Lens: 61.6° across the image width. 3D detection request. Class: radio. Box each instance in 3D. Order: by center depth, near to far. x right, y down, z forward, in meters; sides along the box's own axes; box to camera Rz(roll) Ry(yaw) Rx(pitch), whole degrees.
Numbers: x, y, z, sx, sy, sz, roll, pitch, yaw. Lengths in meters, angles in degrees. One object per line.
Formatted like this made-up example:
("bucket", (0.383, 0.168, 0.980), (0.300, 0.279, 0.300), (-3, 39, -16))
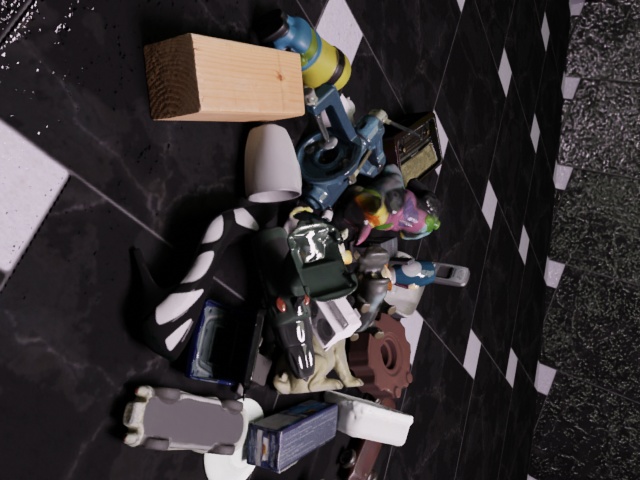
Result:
("radio", (0.191, -0.195, 1.183), (0.229, 0.073, 0.131), (-39, 123, -48))

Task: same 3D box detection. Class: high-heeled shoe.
("high-heeled shoe", (-0.129, 0.044, 0.698), (0.249, 0.086, 0.145), (-25, 93, -34))

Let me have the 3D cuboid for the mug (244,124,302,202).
("mug", (-0.065, -0.115, 0.808), (0.109, 0.081, 0.107), (-1, 83, -50))

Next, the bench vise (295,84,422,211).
("bench vise", (0.034, -0.171, 0.883), (0.223, 0.129, 0.240), (-43, 143, -9))

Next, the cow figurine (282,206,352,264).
("cow figurine", (-0.003, -0.003, 0.919), (0.167, 0.068, 0.098), (12, 76, -56))

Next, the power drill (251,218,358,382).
("power drill", (-0.024, 0.074, 0.751), (0.086, 0.207, 0.232), (-14, 75, -20))

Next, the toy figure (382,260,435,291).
("toy figure", (0.153, 0.070, 1.086), (0.064, 0.154, 0.057), (-107, -167, -61))

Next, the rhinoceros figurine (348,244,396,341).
("rhinoceros figurine", (0.088, 0.099, 0.990), (0.073, 0.112, 0.190), (1, 124, -17))

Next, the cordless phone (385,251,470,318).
("cordless phone", (0.214, 0.101, 1.134), (0.146, 0.184, 0.088), (-60, 141, -35))

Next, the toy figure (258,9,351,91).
("toy figure", (-0.021, -0.293, 0.854), (0.180, 0.089, 0.082), (29, 75, -55))

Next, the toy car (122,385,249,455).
("toy car", (-0.168, 0.234, 0.692), (0.201, 0.056, 0.073), (32, 60, -48))

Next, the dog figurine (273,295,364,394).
("dog figurine", (-0.015, 0.154, 0.896), (0.172, 0.121, 0.190), (15, 65, -58))

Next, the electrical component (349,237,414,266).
("electrical component", (0.123, 0.022, 1.055), (0.075, 0.119, 0.047), (-18, 107, -51))

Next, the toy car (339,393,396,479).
("toy car", (0.100, 0.403, 1.097), (0.089, 0.053, 0.202), (50, 51, -24))

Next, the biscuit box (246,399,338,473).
("biscuit box", (-0.038, 0.306, 0.862), (0.202, 0.059, 0.062), (10, 83, -63))

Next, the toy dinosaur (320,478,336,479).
("toy dinosaur", (-0.060, 0.448, 0.819), (0.404, 0.131, 0.192), (43, 44, -42))

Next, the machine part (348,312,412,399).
("machine part", (0.126, 0.233, 1.094), (0.179, 0.056, 0.179), (22, 62, -47))

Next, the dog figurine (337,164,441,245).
("dog figurine", (0.131, -0.048, 1.007), (0.108, 0.191, 0.219), (-57, 177, 29))

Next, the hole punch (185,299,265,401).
("hole punch", (-0.126, 0.144, 0.737), (0.115, 0.092, 0.142), (105, -8, -72))

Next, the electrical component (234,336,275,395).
("electrical component", (-0.100, 0.194, 0.820), (0.063, 0.021, 0.094), (47, 54, -47))
